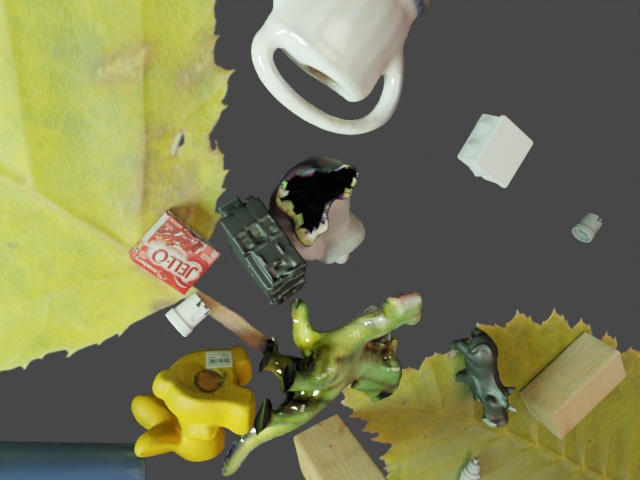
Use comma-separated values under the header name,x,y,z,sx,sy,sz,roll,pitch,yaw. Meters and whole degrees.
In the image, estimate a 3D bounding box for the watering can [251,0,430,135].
name,x,y,z,sx,sy,sz,roll,pitch,yaw
watering can,-0.008,-0.274,0.600,0.344,0.224,0.105,33,0,-32

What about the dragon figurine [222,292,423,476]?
name,x,y,z,sx,sy,sz,roll,pitch,yaw
dragon figurine,0.024,0.223,0.784,0.242,0.403,0.125,14,28,-27

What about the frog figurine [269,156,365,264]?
name,x,y,z,sx,sy,sz,roll,pitch,yaw
frog figurine,0.002,-0.036,0.710,0.123,0.139,0.157,13,-13,14
